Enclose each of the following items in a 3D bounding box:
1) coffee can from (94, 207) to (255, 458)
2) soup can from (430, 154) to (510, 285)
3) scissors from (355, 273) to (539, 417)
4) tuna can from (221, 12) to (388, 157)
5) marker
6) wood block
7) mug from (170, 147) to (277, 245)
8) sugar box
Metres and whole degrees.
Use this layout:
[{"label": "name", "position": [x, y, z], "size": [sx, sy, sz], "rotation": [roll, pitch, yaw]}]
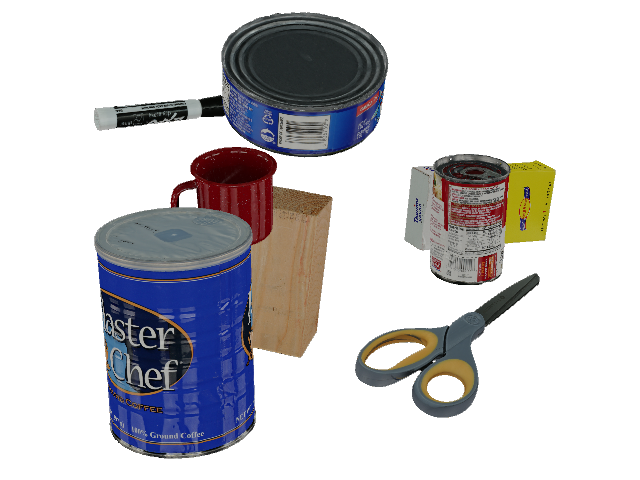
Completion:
[{"label": "coffee can", "position": [-0.096, 0.060, 0.720], "size": [0.103, 0.140, 0.103], "rotation": [0, 21, 0]}, {"label": "soup can", "position": [0.134, -0.019, 0.960], "size": [0.068, 0.102, 0.068], "rotation": [0, 24, 0]}, {"label": "scissors", "position": [0.119, 0.077, 0.798], "size": [0.201, 0.016, 0.096], "rotation": [-16, 41, -29]}, {"label": "tuna can", "position": [-0.009, -0.082, 0.556], "size": [0.086, 0.034, 0.086], "rotation": [3, 44, -3]}, {"label": "marker", "position": [-0.136, -0.112, 0.930], "size": [0.120, 0.020, 0.020], "rotation": [-10, 4, -25]}, {"label": "wood block", "position": [-0.047, 0.041, 1.458], "size": [0.090, 0.206, 0.090], "rotation": [11, 22, 10]}, {"label": "mug", "position": [-0.104, -0.043, 1.157], "size": [0.117, 0.081, 0.093], "rotation": [-11, 32, -18]}, {"label": "sugar box", "position": [0.188, -0.042, 1.256], "size": [0.176, 0.093, 0.048], "rotation": [-6, 21, -26]}]
